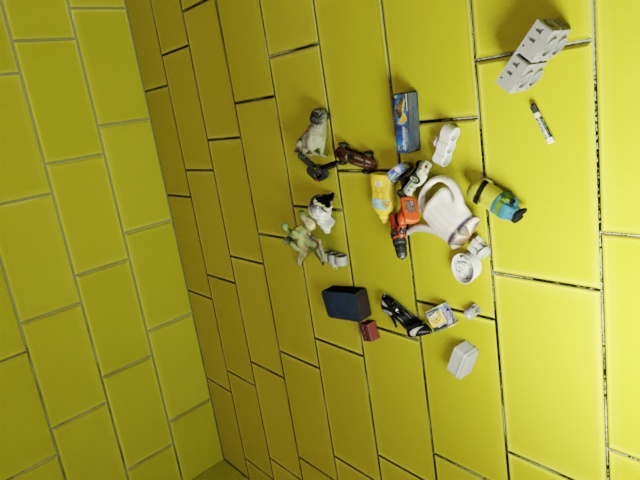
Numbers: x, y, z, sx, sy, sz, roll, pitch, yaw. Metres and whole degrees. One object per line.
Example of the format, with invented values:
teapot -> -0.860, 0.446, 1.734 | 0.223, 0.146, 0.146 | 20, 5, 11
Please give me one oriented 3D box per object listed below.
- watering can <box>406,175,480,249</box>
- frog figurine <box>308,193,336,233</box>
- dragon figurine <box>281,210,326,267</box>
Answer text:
watering can -> 0.401, -0.062, 1.713 | 0.227, 0.105, 0.339 | 52, 151, 24
frog figurine -> 0.007, -0.108, 2.153 | 0.141, 0.123, 0.155 | -99, 13, -44
dragon figurine -> -0.056, 0.028, 2.252 | 0.247, 0.123, 0.400 | 47, 154, 43
